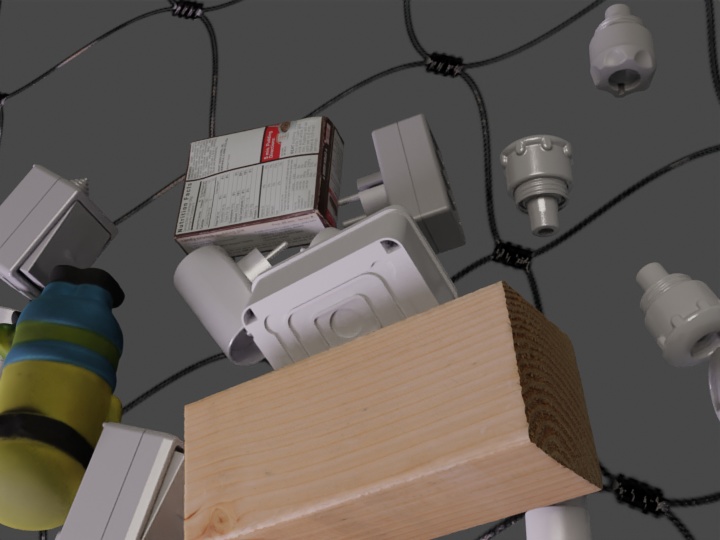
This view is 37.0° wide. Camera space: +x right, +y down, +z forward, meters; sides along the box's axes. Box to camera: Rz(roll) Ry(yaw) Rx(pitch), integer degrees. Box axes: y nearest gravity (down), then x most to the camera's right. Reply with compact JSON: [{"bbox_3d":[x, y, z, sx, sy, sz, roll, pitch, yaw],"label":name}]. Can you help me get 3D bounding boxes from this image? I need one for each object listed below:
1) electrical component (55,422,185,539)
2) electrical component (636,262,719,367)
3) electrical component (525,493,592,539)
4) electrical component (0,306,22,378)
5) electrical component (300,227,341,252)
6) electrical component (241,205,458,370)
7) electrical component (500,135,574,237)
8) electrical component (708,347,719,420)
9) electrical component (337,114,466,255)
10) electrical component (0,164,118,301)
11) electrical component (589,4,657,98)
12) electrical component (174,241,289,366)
[{"bbox_3d":[-0.133,0.149,0.650,0.061,0.061,0.096,7,63,24],"label":"electrical component"},{"bbox_3d":[0.183,0.022,0.622,0.048,0.048,0.062,-30,49,1],"label":"electrical component"},{"bbox_3d":[0.108,0.129,0.588,0.044,0.044,0.065,-8,63,16],"label":"electrical component"},{"bbox_3d":[-0.251,0.064,0.758,0.044,0.044,0.065,7,68,24],"label":"electrical component"},{"bbox_3d":[0.000,0.000,0.703,0.078,0.040,0.040,21,70,29],"label":"electrical component"},{"bbox_3d":[-0.005,0.020,0.653,0.113,0.078,0.057,-27,19,18],"label":"electrical component"},{"bbox_3d":[0.116,-0.052,0.691,0.048,0.048,0.062,-9,65,15],"label":"electrical component"},{"bbox_3d":[0.224,0.062,0.583,0.062,0.048,0.048,-9,58,7],"label":"electrical component"},{"bbox_3d":[0.022,-0.049,0.721,0.076,0.047,0.083,-19,56,10],"label":"electrical component"},{"bbox_3d":[-0.225,-0.027,0.789,0.061,0.061,0.096,27,73,31],"label":"electrical component"},{"bbox_3d":[0.177,-0.152,0.727,0.043,0.043,0.062,-7,57,16],"label":"electrical component"},{"bbox_3d":[-0.074,0.012,0.721,0.079,0.043,0.077,-39,55,-5],"label":"electrical component"}]
